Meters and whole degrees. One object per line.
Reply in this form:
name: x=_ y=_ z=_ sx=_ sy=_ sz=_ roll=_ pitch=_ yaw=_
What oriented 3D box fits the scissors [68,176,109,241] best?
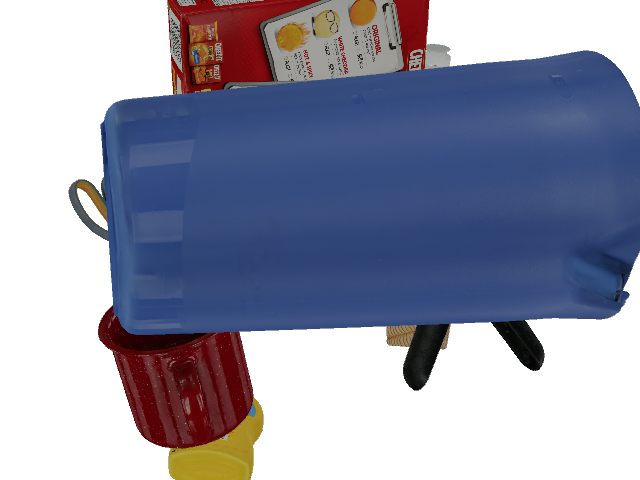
scissors: x=-0.199 y=0.005 z=1.181 sx=0.016 sy=0.201 sz=0.096 roll=-27 pitch=20 yaw=34

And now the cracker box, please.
cracker box: x=-0.020 y=-0.145 z=0.920 sx=0.213 sy=0.164 sz=0.072 roll=-11 pitch=38 yaw=-16

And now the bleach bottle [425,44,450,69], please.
bleach bottle: x=0.114 y=-0.087 z=1.170 sx=0.068 sy=0.251 sz=0.102 roll=0 pitch=26 yaw=-10

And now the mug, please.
mug: x=-0.087 y=0.086 z=0.691 sx=0.093 sy=0.081 sz=0.117 roll=-16 pitch=28 yaw=-11

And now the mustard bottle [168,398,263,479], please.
mustard bottle: x=-0.119 y=0.225 z=1.295 sx=0.096 sy=0.058 sz=0.191 roll=3 pitch=23 yaw=4

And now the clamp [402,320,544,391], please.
clamp: x=0.102 y=0.032 z=0.819 sx=0.120 sy=0.171 sz=0.039 roll=-15 pitch=-3 yaw=-29

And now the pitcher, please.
pitcher: x=0.019 y=-0.024 z=0.517 sx=0.242 sy=0.145 sz=0.149 roll=-4 pitch=-8 yaw=-11

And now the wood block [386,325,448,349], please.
wood block: x=0.159 y=0.078 z=1.635 sx=0.091 sy=0.090 sz=0.206 roll=3 pitch=22 yaw=10
